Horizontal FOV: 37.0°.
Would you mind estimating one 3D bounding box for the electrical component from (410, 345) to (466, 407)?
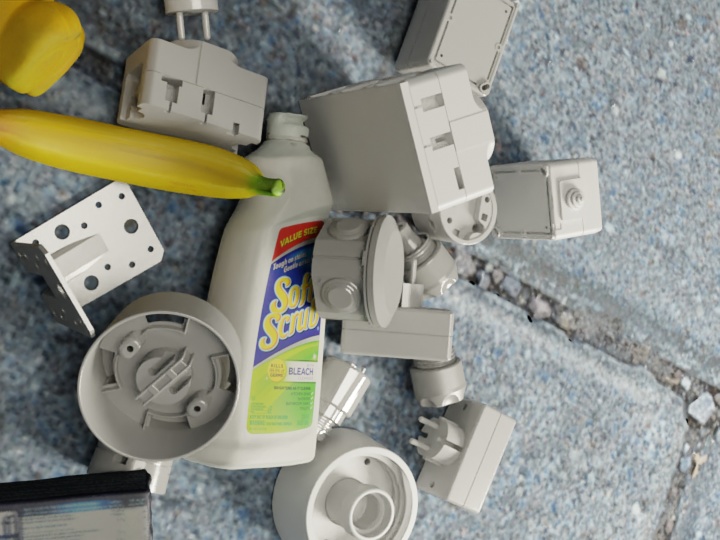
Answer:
[{"bbox_3d":[0.061,0.077,0.870,0.043,0.043,0.062,-17,101,-28],"label":"electrical component"}]

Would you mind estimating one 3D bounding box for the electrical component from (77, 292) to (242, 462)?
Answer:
[{"bbox_3d":[-0.125,0.066,0.691,0.099,0.064,0.099,1,114,2],"label":"electrical component"}]

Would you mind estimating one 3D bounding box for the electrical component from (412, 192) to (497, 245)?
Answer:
[{"bbox_3d":[0.074,-0.049,0.866,0.055,0.047,0.055,-2,95,-30],"label":"electrical component"}]

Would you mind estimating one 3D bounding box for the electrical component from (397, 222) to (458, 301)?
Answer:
[{"bbox_3d":[0.047,-0.010,0.855,0.043,0.043,0.062,-46,113,-20],"label":"electrical component"}]

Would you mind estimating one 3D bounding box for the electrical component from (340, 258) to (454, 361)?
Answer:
[{"bbox_3d":[0.029,0.028,0.826,0.083,0.047,0.075,4,90,0],"label":"electrical component"}]

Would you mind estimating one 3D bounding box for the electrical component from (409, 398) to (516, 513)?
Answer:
[{"bbox_3d":[0.073,0.143,0.879,0.076,0.047,0.083,29,79,-28],"label":"electrical component"}]

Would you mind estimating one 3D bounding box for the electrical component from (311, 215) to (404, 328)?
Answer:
[{"bbox_3d":[0.000,0.000,0.770,0.080,0.051,0.080,3,90,-75],"label":"electrical component"}]

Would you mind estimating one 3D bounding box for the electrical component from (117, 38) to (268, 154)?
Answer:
[{"bbox_3d":[-0.114,-0.121,0.743,0.089,0.050,0.055,15,72,-32],"label":"electrical component"}]

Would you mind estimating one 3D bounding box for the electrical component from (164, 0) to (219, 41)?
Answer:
[{"bbox_3d":[-0.118,-0.195,0.742,0.138,0.052,0.073,-9,98,-29],"label":"electrical component"}]

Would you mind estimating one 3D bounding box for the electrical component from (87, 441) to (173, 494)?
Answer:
[{"bbox_3d":[-0.155,0.124,0.742,0.055,0.055,0.047,22,79,-29],"label":"electrical component"}]

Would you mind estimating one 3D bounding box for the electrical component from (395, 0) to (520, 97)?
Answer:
[{"bbox_3d":[0.076,-0.189,0.849,0.062,0.061,0.096,24,82,-29],"label":"electrical component"}]

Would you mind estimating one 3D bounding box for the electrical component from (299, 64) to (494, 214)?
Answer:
[{"bbox_3d":[0.026,-0.093,0.776,0.062,0.150,0.089,-21,104,-26],"label":"electrical component"}]

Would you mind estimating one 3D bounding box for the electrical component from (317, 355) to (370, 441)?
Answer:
[{"bbox_3d":[-0.025,0.102,0.823,0.040,0.040,0.078,38,75,-26],"label":"electrical component"}]

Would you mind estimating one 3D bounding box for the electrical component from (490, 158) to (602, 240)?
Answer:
[{"bbox_3d":[0.158,-0.059,0.886,0.061,0.096,0.061,-10,98,-29],"label":"electrical component"}]

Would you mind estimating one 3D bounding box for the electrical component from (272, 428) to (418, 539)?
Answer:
[{"bbox_3d":[-0.006,0.180,0.827,0.108,0.060,0.108,-3,95,-30],"label":"electrical component"}]
